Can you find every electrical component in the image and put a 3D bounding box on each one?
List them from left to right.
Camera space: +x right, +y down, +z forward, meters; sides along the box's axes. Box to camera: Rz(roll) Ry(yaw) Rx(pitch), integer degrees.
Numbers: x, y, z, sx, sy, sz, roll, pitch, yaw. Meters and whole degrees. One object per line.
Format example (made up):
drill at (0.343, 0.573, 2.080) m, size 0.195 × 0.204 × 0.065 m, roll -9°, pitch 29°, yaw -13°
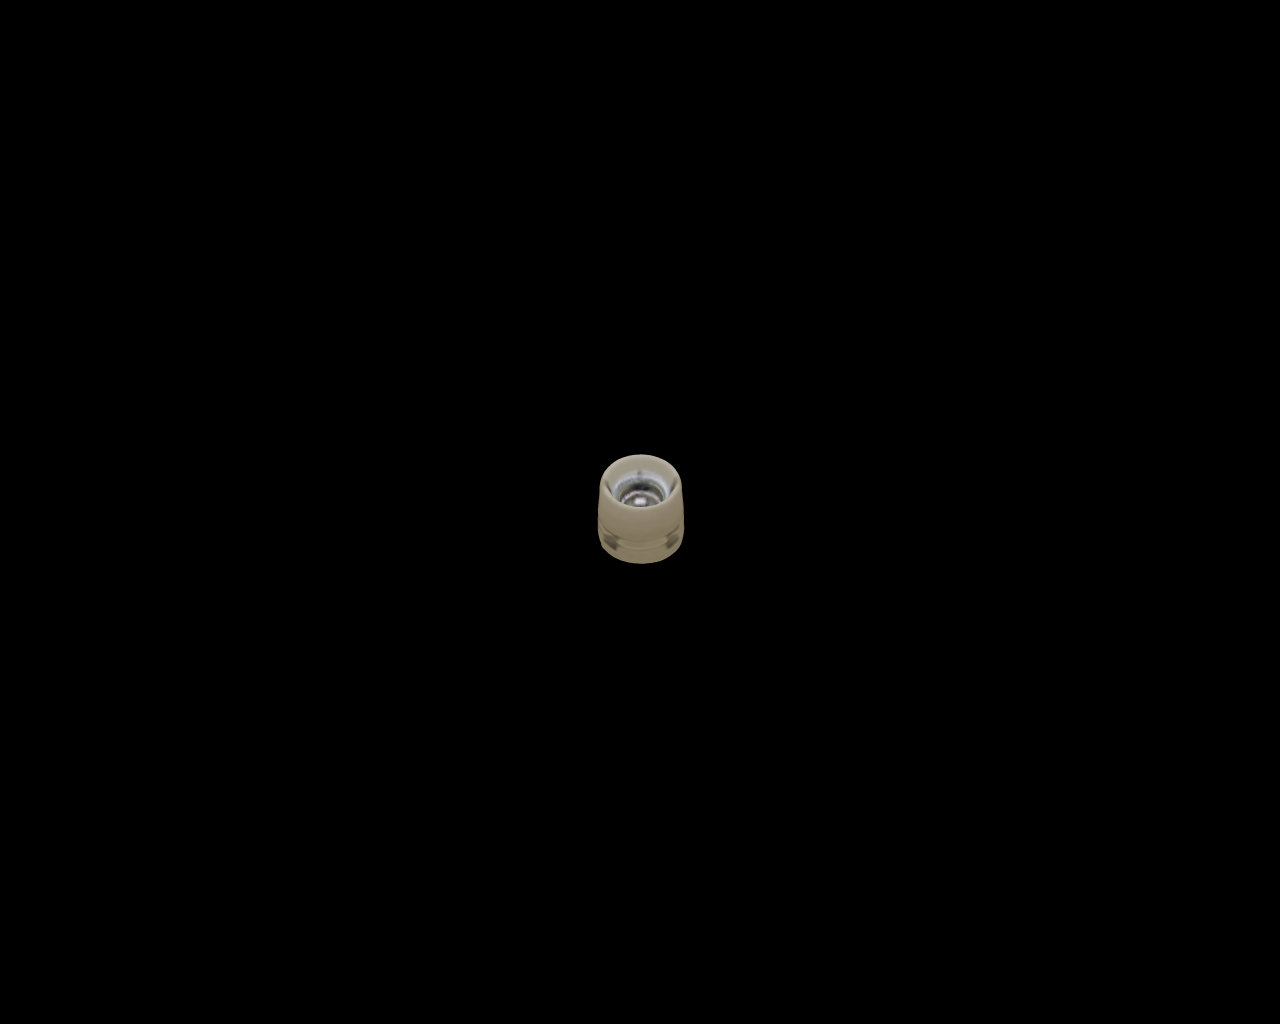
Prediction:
electrical component at (0.001, -0.003, 0.650) m, size 0.055 × 0.055 × 0.047 m, roll 0°, pitch -44°, yaw 0°
